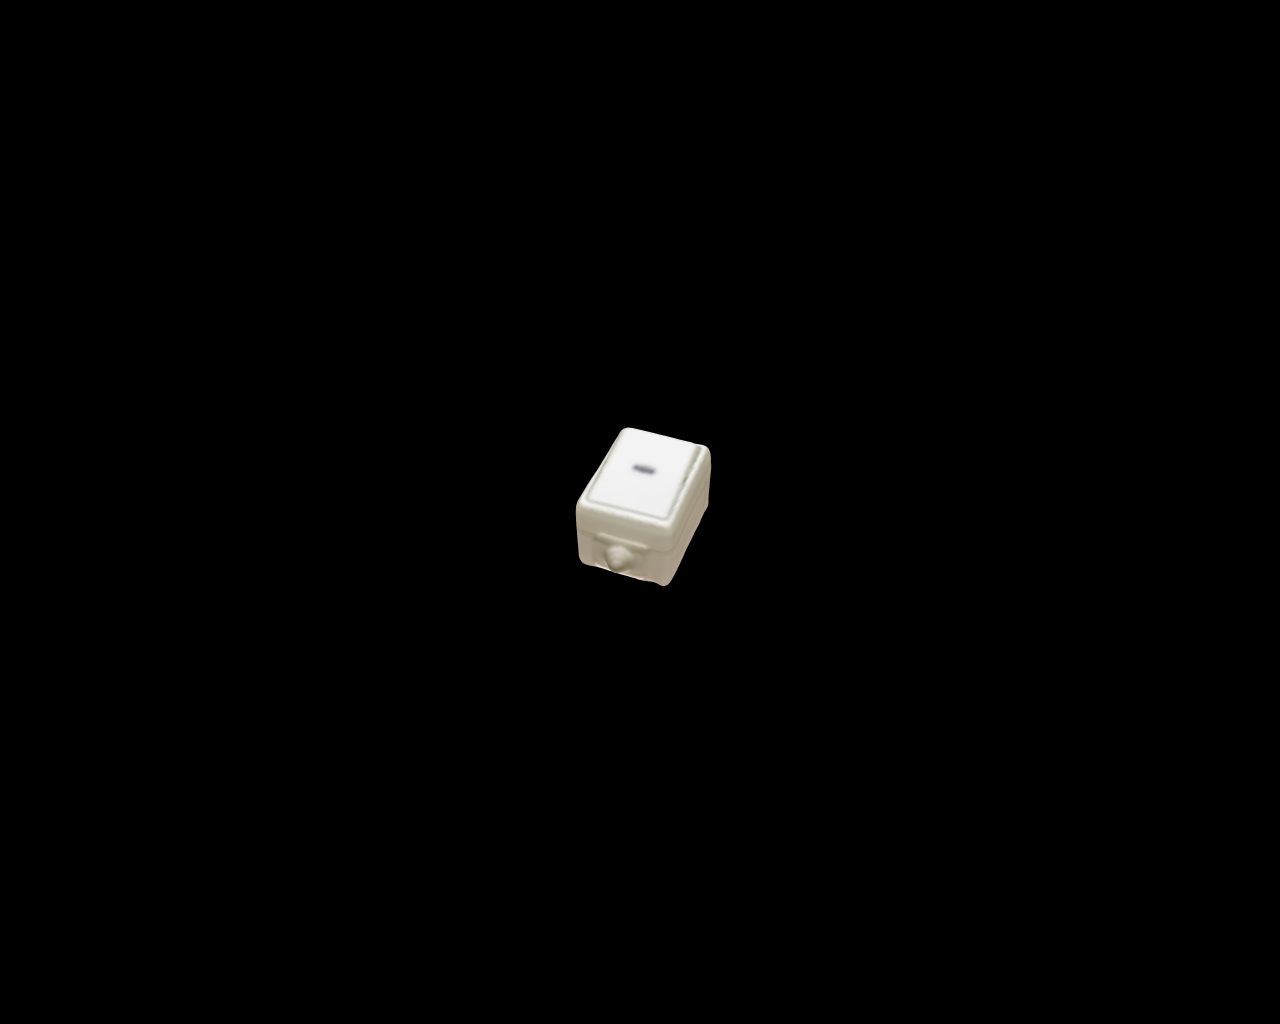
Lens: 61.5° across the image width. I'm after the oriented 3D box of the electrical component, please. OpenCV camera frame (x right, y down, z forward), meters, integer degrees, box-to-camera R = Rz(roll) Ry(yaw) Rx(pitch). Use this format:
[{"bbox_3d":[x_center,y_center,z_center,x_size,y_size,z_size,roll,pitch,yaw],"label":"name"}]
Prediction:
[{"bbox_3d":[0.001,-0.003,0.650,0.062,0.061,0.096,15,47,15],"label":"electrical component"}]
